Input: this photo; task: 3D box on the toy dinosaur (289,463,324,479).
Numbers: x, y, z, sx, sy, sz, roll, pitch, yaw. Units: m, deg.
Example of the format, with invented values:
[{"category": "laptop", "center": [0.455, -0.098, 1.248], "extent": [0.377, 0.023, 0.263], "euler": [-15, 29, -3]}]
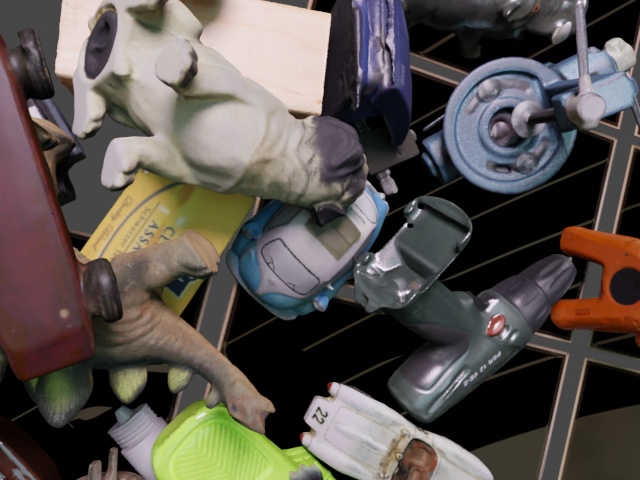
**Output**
[{"category": "toy dinosaur", "center": [-0.059, 0.324, 0.383], "extent": [0.192, 0.131, 0.404], "euler": [24, 95, -44]}]

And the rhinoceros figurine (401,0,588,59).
[{"category": "rhinoceros figurine", "center": [0.157, -0.231, 0.518], "extent": [0.190, 0.112, 0.073], "euler": [7, 86, -5]}]

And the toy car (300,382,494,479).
[{"category": "toy car", "center": [0.075, 0.208, 0.524], "extent": [0.201, 0.056, 0.073], "euler": [31, 83, -11]}]

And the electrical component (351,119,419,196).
[{"category": "electrical component", "center": [0.067, -0.093, 0.540], "extent": [0.063, 0.021, 0.094], "euler": [-23, 88, -13]}]

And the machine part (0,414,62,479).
[{"category": "machine part", "center": [-0.305, 0.229, 0.439], "extent": [0.179, 0.056, 0.179], "euler": [0, 88, -12]}]

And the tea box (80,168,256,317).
[{"category": "tea box", "center": [-0.143, 0.009, 0.470], "extent": [0.098, 0.068, 0.169], "euler": [33, 82, -9]}]

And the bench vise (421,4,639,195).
[{"category": "bench vise", "center": [0.204, -0.115, 0.473], "extent": [0.224, 0.240, 0.128], "euler": [-17, 98, 4]}]

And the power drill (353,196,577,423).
[{"category": "power drill", "center": [0.134, 0.051, 0.500], "extent": [0.232, 0.086, 0.207], "euler": [-45, 135, -3]}]

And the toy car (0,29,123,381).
[{"category": "toy car", "center": [-0.177, -0.023, 0.302], "extent": [0.089, 0.053, 0.202], "euler": [-19, 96, -24]}]

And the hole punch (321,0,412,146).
[{"category": "hole punch", "center": [0.049, -0.154, 0.482], "extent": [0.092, 0.116, 0.142], "euler": [7, 72, -14]}]

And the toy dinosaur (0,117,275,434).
[{"category": "toy dinosaur", "center": [-0.237, 0.005, 0.372], "extent": [0.471, 0.105, 0.198], "euler": [35, 85, 2]}]

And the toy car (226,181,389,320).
[{"category": "toy car", "center": [-0.001, -0.001, 0.485], "extent": [0.161, 0.103, 0.109], "euler": [-43, 99, -8]}]

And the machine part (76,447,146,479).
[{"category": "machine part", "center": [-0.181, 0.287, 0.443], "extent": [0.079, 0.079, 0.243], "euler": [3, 99, -13]}]

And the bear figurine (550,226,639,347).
[{"category": "bear figurine", "center": [0.366, 0.053, 0.576], "extent": [0.196, 0.132, 0.120], "euler": [7, 89, -31]}]

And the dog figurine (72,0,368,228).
[{"category": "dog figurine", "center": [-0.066, -0.094, 0.400], "extent": [0.190, 0.121, 0.172], "euler": [11, 46, -48]}]

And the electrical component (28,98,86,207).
[{"category": "electrical component", "center": [-0.272, -0.066, 0.447], "extent": [0.134, 0.058, 0.114], "euler": [-28, 98, -12]}]
